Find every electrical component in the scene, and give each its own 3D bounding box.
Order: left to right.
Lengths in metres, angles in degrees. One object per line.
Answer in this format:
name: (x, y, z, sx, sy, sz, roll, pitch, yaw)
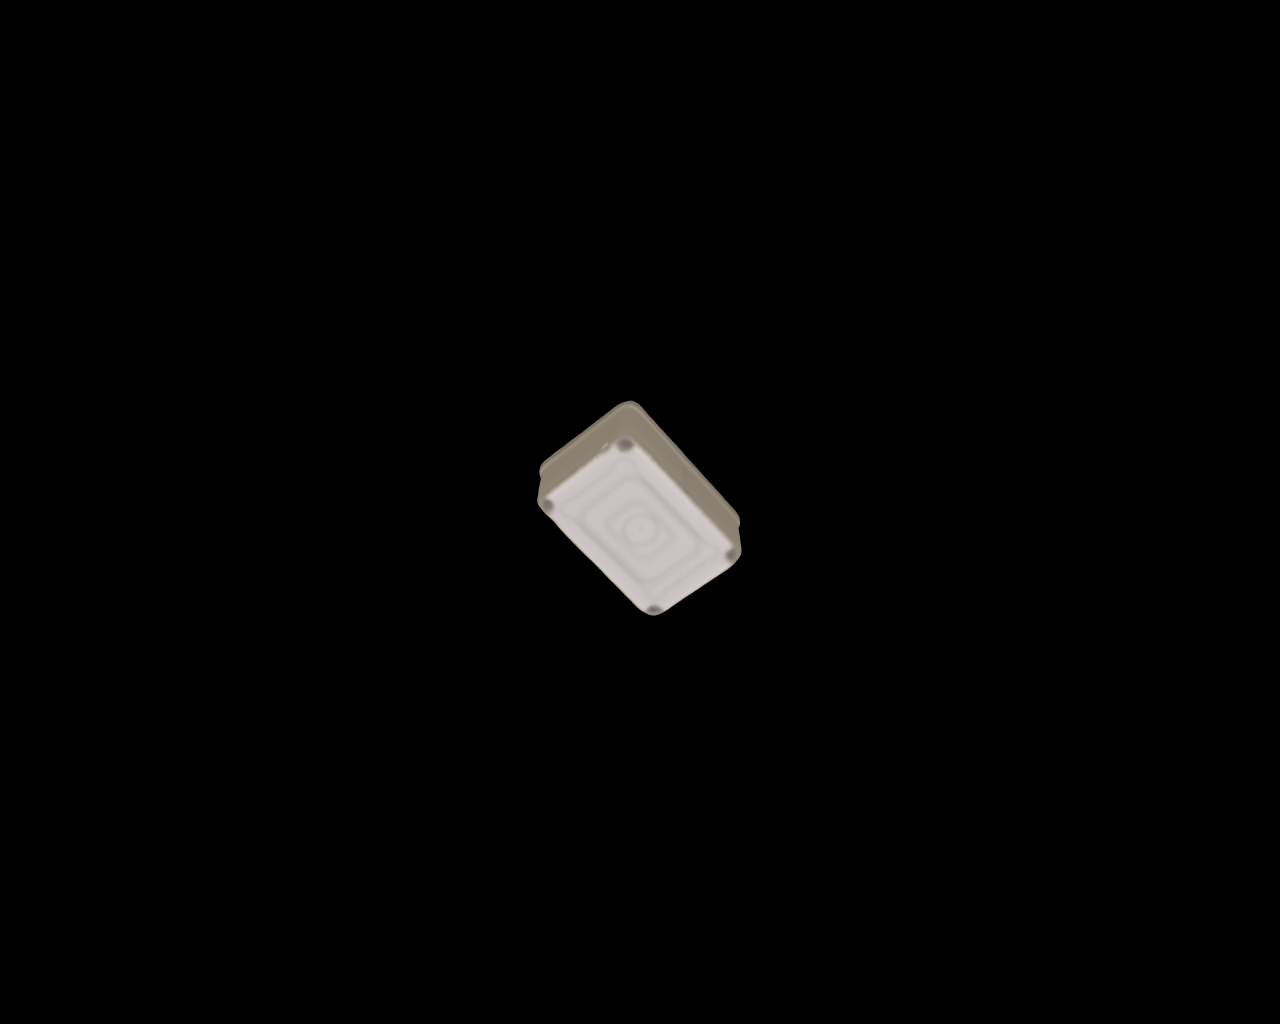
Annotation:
electrical component: (0.001, -0.003, 0.650, 0.078, 0.113, 0.057, -36, 24, 18)
